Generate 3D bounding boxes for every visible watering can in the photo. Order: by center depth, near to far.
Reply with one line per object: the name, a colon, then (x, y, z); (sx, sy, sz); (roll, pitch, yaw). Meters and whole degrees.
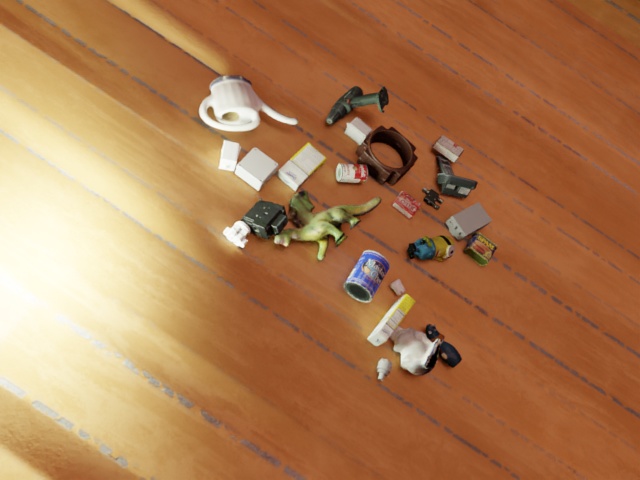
watering can: (-0.264, -0.488, 1.861); (0.348, 0.102, 0.228); (-6, 65, -21)

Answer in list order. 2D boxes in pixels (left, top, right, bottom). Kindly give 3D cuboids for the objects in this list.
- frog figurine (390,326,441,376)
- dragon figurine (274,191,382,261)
frog figurine: (0.291, 0.349, 1.636); (0.160, 0.120, 0.140); (16, 63, 31)
dragon figurine: (0.005, -0.088, 1.753); (0.244, 0.119, 0.417); (40, 57, 13)
